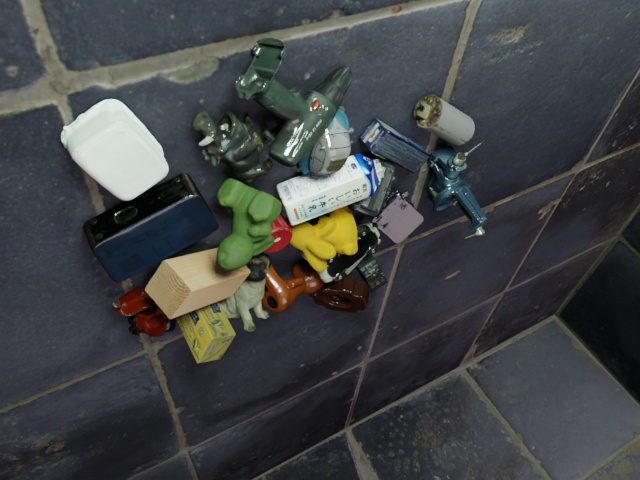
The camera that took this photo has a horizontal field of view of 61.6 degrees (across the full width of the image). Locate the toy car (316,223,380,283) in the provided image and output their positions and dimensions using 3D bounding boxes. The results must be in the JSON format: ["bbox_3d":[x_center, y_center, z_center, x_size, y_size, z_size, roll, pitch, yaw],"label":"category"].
[{"bbox_3d":[0.075,0.033,1.402,0.202,0.056,0.073,-38,118,-15],"label":"toy car"}]

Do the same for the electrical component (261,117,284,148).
[{"bbox_3d":[-0.077,-0.204,1.068,0.063,0.021,0.094,-39,148,6],"label":"electrical component"}]

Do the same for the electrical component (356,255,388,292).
[{"bbox_3d":[0.139,0.082,1.559,0.058,0.115,0.134,-31,148,0],"label":"electrical component"}]

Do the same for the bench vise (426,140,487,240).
[{"bbox_3d":[0.366,-0.121,1.404,0.129,0.241,0.223,-22,162,-27],"label":"bench vise"}]

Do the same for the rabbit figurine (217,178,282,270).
[{"bbox_3d":[-0.158,-0.020,1.089,0.170,0.121,0.159,-65,168,-3],"label":"rabbit figurine"}]

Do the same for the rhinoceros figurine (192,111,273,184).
[{"bbox_3d":[-0.163,-0.174,0.990,0.112,0.073,0.190,-27,151,8],"label":"rhinoceros figurine"}]

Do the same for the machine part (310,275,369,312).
[{"bbox_3d":[0.058,0.156,1.553,0.179,0.056,0.179,9,153,5],"label":"machine part"}]

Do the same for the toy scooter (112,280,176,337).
[{"bbox_3d":[-0.393,0.157,1.200,0.135,0.075,0.183,-16,138,-32],"label":"toy scooter"}]

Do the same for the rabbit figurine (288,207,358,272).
[{"bbox_3d":[-0.003,-0.004,1.307,0.173,0.162,0.121,3,147,-21],"label":"rabbit figurine"}]

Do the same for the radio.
[{"bbox_3d":[-0.323,-0.024,1.033,0.230,0.073,0.131,-30,147,-11],"label":"radio"}]

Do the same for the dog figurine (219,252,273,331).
[{"bbox_3d":[-0.202,0.105,1.308,0.121,0.172,0.190,-58,152,-69],"label":"dog figurine"}]

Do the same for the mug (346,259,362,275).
[{"bbox_3d":[0.078,0.024,1.472,0.107,0.081,0.109,-43,138,-7],"label":"mug"}]

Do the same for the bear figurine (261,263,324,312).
[{"bbox_3d":[-0.074,0.103,1.413,0.196,0.132,0.120,-35,170,-42],"label":"bear figurine"}]

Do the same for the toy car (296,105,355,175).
[{"bbox_3d":[0.010,-0.188,1.096,0.109,0.103,0.161,-12,139,-31],"label":"toy car"}]

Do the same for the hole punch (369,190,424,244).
[{"bbox_3d":[0.202,-0.072,1.461,0.142,0.092,0.115,-42,118,16],"label":"hole punch"}]

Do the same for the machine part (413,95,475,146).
[{"bbox_3d":[0.295,-0.279,1.263,0.243,0.079,0.079,9,128,-48],"label":"machine part"}]

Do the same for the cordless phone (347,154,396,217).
[{"bbox_3d":[0.142,-0.129,1.329,0.146,0.089,0.184,-71,163,8],"label":"cordless phone"}]

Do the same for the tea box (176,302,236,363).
[{"bbox_3d":[-0.277,0.190,1.264,0.068,0.170,0.098,0,132,-43],"label":"tea box"}]

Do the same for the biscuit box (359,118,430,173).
[{"bbox_3d":[0.178,-0.215,1.254,0.202,0.059,0.063,15,121,-51],"label":"biscuit box"}]

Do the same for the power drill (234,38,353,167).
[{"bbox_3d":[-0.045,-0.261,0.950,0.232,0.086,0.207,-61,148,-6],"label":"power drill"}]
